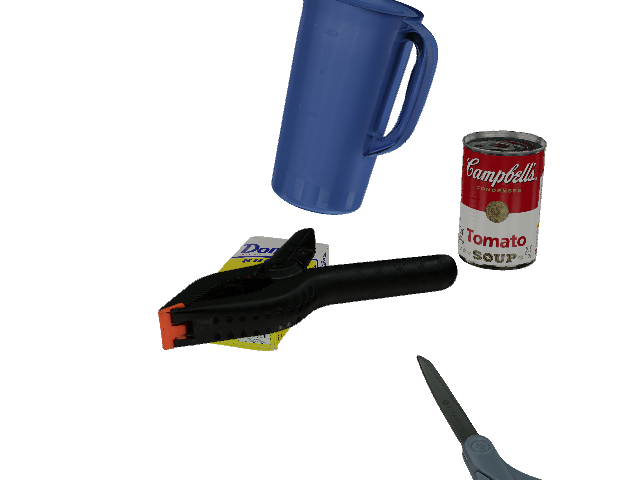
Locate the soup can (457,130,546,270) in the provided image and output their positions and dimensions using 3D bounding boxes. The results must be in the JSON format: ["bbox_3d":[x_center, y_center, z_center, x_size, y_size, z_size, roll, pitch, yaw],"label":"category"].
[{"bbox_3d":[0.149,-0.034,0.888,0.068,0.102,0.068,0,20,0],"label":"soup can"}]

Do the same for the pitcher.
[{"bbox_3d":[0.029,-0.152,1.185,0.145,0.243,0.149,10,21,-10],"label":"pitcher"}]

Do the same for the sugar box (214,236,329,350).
[{"bbox_3d":[-0.060,0.049,1.091,0.093,0.048,0.176,6,27,16],"label":"sugar box"}]

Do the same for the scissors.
[{"bbox_3d":[0.115,0.133,0.638,0.096,0.016,0.201,2,32,-3],"label":"scissors"}]

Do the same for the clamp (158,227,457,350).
[{"bbox_3d":[-0.017,0.034,0.750,0.165,0.036,0.209,7,19,41],"label":"clamp"}]
